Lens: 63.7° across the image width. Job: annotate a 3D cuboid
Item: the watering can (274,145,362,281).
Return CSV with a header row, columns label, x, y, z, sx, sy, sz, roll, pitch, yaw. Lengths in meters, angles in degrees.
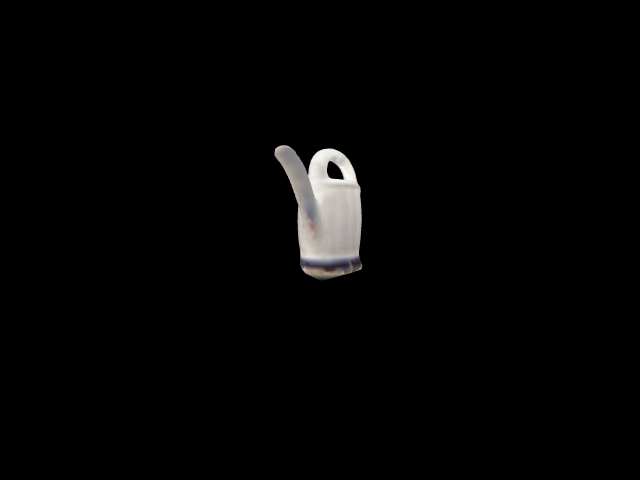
label,x,y,z,sx,sy,sz,roll,pitch,yaw
watering can,0.003,-0.043,0.850,0.104,0.224,0.348,0,2,21
